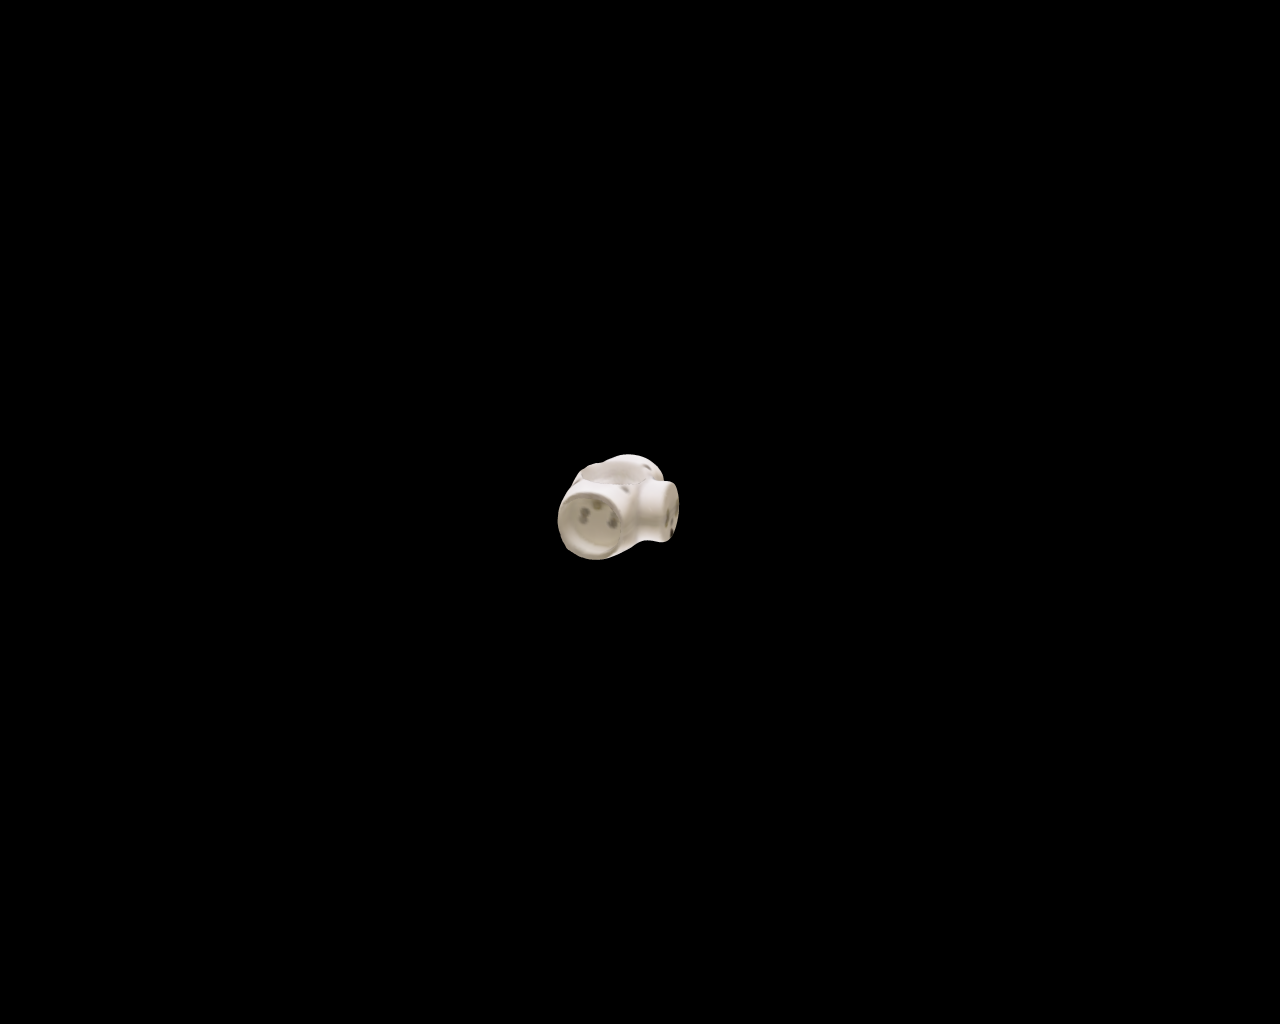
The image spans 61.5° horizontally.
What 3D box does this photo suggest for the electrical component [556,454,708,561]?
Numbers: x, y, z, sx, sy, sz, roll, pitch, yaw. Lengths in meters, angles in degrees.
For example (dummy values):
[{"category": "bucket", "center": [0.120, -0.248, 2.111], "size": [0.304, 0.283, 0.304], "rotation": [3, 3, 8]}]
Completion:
[{"category": "electrical component", "center": [0.001, -0.003, 0.650], "size": [0.079, 0.044, 0.077], "rotation": [7, 22, 18]}]
